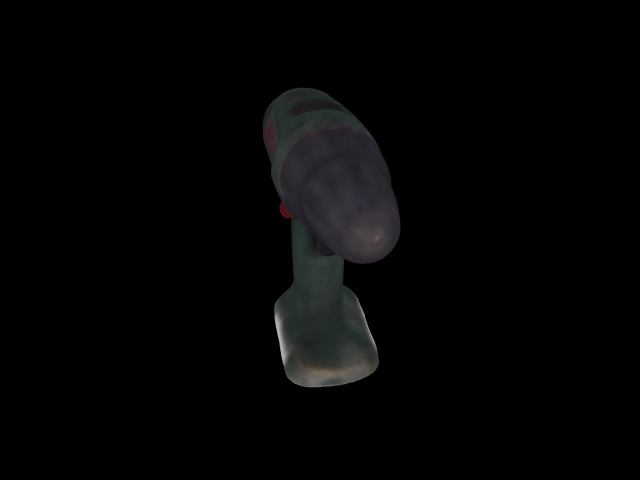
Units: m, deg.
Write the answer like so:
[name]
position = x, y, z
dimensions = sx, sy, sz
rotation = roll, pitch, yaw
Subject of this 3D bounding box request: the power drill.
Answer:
[power drill]
position = 0.004, 0.001, 0.400
dimensions = 0.076, 0.208, 0.229
rotation = -8, 39, -9
